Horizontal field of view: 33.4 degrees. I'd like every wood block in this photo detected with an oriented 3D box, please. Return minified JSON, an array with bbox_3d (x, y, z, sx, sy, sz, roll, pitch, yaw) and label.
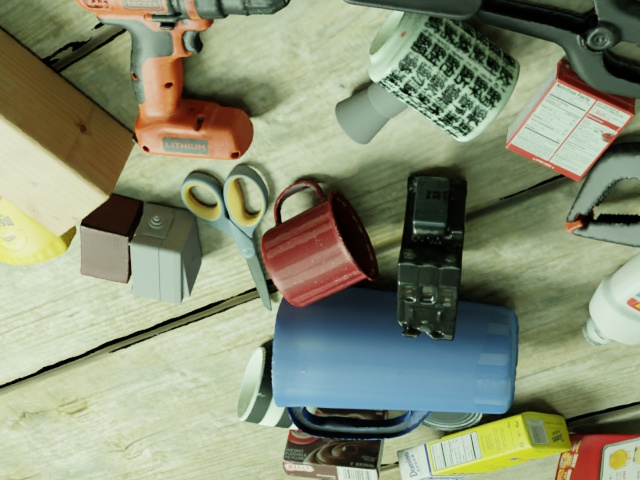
[{"bbox_3d":[-0.283,-0.110,0.972,0.206,0.090,0.090,39,132,-24],"label":"wood block"}]

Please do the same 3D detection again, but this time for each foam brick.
[{"bbox_3d":[-0.213,-0.002,1.093,0.053,0.051,0.078,14,137,0],"label":"foam brick"}]

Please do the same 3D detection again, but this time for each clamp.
[{"bbox_3d":[0.204,-0.162,0.823,0.120,0.039,0.171,-22,121,42],"label":"clamp"},{"bbox_3d":[0.289,-0.059,0.887,0.210,0.036,0.164,-19,98,45],"label":"clamp"}]

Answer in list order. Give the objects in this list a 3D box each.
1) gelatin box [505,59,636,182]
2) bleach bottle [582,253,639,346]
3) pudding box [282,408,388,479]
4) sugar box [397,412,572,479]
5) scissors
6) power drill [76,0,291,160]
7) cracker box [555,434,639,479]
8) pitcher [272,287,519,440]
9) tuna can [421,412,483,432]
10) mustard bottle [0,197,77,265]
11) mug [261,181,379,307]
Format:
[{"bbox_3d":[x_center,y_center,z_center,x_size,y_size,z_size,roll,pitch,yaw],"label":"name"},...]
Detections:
[{"bbox_3d":[0.209,-0.099,0.892,0.073,0.030,0.089,24,136,-7],"label":"gelatin box"},{"bbox_3d":[0.342,0.035,0.974,0.102,0.068,0.251,31,137,-14],"label":"bleach bottle"},{"bbox_3d":[0.019,0.234,1.247,0.113,0.090,0.039,5,138,10],"label":"pudding box"},{"bbox_3d":[0.185,0.240,1.216,0.177,0.048,0.093,-28,152,35],"label":"sugar box"},{"bbox_3d":[-0.092,-0.001,1.087,0.096,0.016,0.202,11,137,6],"label":"scissors"},{"bbox_3d":[-0.104,-0.156,0.901,0.184,0.057,0.188,6,134,14],"label":"power drill"},{"bbox_3d":[0.336,0.291,1.119,0.072,0.164,0.214,32,156,-26],"label":"cracker box"},{"bbox_3d":[0.075,0.123,1.088,0.243,0.145,0.149,4,156,7],"label":"pitcher"},{"bbox_3d":[0.140,0.176,1.194,0.086,0.033,0.086,8,137,7],"label":"tuna can"},{"bbox_3d":[-0.327,-0.059,1.060,0.096,0.058,0.191,-5,133,24],"label":"mustard bottle"},{"bbox_3d":[-0.007,0.001,1.008,0.082,0.093,0.117,-26,81,17],"label":"mug"}]
